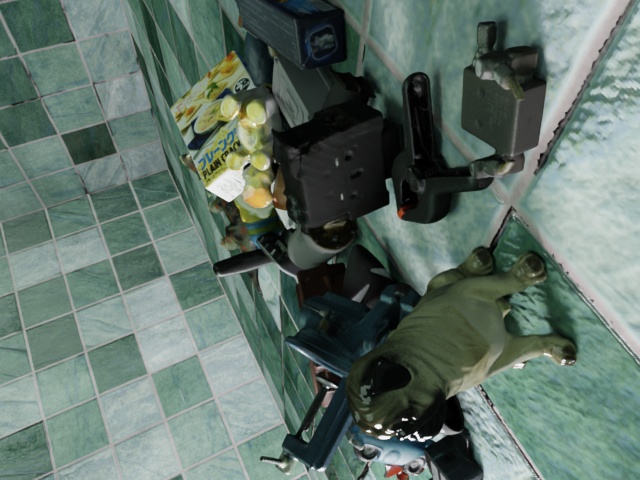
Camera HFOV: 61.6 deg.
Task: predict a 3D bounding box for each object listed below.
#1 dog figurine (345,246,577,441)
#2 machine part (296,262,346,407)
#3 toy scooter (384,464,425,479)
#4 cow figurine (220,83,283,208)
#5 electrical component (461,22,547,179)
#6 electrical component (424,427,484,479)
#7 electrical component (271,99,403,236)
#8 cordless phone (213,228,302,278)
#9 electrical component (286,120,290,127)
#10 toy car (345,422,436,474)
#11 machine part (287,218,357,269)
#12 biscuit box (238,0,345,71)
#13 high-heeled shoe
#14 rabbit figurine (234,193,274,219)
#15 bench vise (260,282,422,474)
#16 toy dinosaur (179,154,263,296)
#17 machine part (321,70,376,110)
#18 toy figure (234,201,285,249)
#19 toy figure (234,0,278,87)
[{"bbox_3d":[0.093,0.093,0.475,0.121,0.191,0.172,66,165,9],"label":"dog figurine"},{"bbox_3d":[0.018,0.153,0.852,0.200,0.087,0.201,84,176,-65],"label":"machine part"},{"bbox_3d":[0.114,0.341,0.917,0.184,0.075,0.135,42,150,47],"label":"toy scooter"},{"bbox_3d":[-0.087,-0.135,0.776,0.068,0.098,0.167,9,122,18],"label":"cow figurine"},{"bbox_3d":[0.127,-0.094,0.387,0.078,0.045,0.102,51,156,42],"label":"electrical component"},{"bbox_3d":[0.178,0.299,0.710,0.075,0.048,0.119,45,153,52],"label":"electrical component"},{"bbox_3d":[0.024,-0.081,0.569,0.058,0.134,0.114,49,158,47],"label":"electrical component"},{"bbox_3d":[-0.113,0.045,1.064,0.147,0.184,0.088,-137,35,-56],"label":"cordless phone"},{"bbox_3d":[-0.033,-0.185,0.814,0.094,0.021,0.063,61,162,22],"label":"electrical component"},{"bbox_3d":[0.105,0.259,0.776,0.103,0.161,0.109,-58,32,11],"label":"toy car"},{"bbox_3d":[-0.002,-0.003,0.841,0.079,0.079,0.243,67,164,6],"label":"machine part"},{"bbox_3d":[-0.041,-0.273,0.666,0.203,0.059,0.062,52,155,45],"label":"biscuit box"},{"bbox_3d":[0.104,0.128,0.678,0.145,0.086,0.248,19,133,65],"label":"high-heeled shoe"},{"bbox_3d":[-0.113,-0.128,1.032,0.170,0.121,0.158,-104,-4,-56],"label":"rabbit figurine"},{"bbox_3d":[0.033,0.161,0.610,0.224,0.240,0.128,20,162,37],"label":"bench vise"},{"bbox_3d":[-0.199,-0.054,1.344,0.404,0.131,0.192,62,164,0],"label":"toy dinosaur"},{"bbox_3d":[0.026,-0.130,0.627,0.138,0.084,0.039,102,172,-47],"label":"machine part"},{"bbox_3d":[-0.126,-0.054,1.167,0.089,0.082,0.180,-7,100,61],"label":"toy figure"},{"bbox_3d":[-0.093,-0.306,0.791,0.058,0.064,0.154,-55,-42,-64],"label":"toy figure"}]
